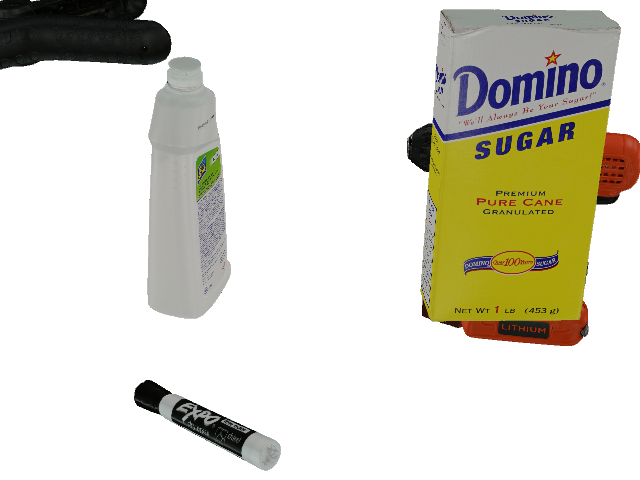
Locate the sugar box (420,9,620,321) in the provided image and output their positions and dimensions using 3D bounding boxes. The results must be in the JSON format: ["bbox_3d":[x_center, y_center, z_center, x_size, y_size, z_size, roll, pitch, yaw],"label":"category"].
[{"bbox_3d":[0.110,-0.040,0.606,0.093,0.176,0.048,-1,27,-4],"label":"sugar box"}]

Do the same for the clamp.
[{"bbox_3d":[-0.175,-0.129,0.643,0.171,0.039,0.120,-3,22,-6],"label":"clamp"}]

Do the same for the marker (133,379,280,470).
[{"bbox_3d":[-0.074,0.113,0.664,0.121,0.020,0.020,17,11,39],"label":"marker"}]

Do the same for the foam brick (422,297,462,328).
[{"bbox_3d":[0.140,0.044,1.096,0.051,0.078,0.053,-14,21,-40],"label":"foam brick"}]

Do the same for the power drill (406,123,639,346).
[{"bbox_3d":[0.160,-0.008,0.880,0.184,0.188,0.057,6,28,10],"label":"power drill"}]

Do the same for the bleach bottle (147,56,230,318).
[{"bbox_3d":[-0.123,-0.053,0.995,0.068,0.251,0.102,12,35,10],"label":"bleach bottle"}]
